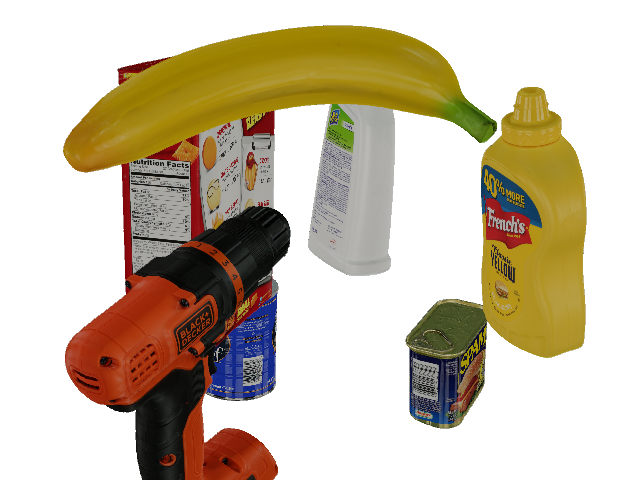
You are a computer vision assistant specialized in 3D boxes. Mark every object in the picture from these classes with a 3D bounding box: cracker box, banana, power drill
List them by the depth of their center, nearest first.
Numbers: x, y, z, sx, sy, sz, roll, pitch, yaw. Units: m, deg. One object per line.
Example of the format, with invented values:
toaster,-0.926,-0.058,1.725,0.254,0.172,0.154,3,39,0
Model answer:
banana,-0.020,-0.070,0.494,0.197,0.037,0.069,-7,44,-10
power drill,-0.073,0.088,0.670,0.057,0.188,0.184,15,36,32
cracker box,-0.093,-0.036,0.834,0.072,0.214,0.164,5,15,16

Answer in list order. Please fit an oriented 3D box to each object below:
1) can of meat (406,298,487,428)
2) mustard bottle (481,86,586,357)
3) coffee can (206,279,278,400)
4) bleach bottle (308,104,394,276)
can of meat,0.121,0.117,1.012,0.058,0.084,0.101,11,28,25
mustard bottle,0.152,-0.017,0.768,0.058,0.192,0.096,-15,29,-17
coffee can,-0.107,0.122,1.381,0.103,0.140,0.103,2,19,-1
bleach bottle,0.043,-0.095,1.152,0.067,0.251,0.103,-7,24,-34
